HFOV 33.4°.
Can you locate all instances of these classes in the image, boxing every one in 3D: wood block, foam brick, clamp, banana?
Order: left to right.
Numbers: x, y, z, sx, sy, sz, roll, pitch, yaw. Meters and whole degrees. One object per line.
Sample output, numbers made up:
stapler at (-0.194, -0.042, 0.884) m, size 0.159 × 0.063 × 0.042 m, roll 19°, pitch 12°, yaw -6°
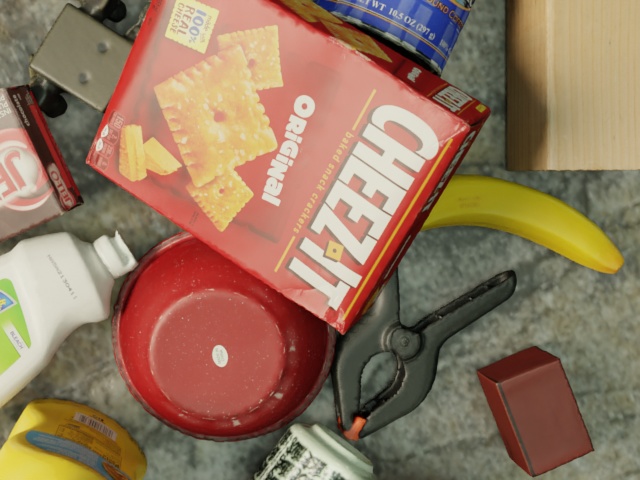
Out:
clamp at (0.069, 0.070, 0.783) m, size 0.120 × 0.039 × 0.171 m, roll 20°, pitch 94°, yaw -3°
banana at (0.131, -0.013, 0.775) m, size 0.197 × 0.037 × 0.069 m, roll 4°, pitch 70°, yaw -22°
foam brick at (0.158, 0.126, 0.791) m, size 0.051 × 0.053 × 0.078 m, roll -23°, pitch 98°, yaw -6°
wood block at (0.187, -0.152, 0.757) m, size 0.090 × 0.090 × 0.206 m, roll -2°, pitch 94°, yaw -8°

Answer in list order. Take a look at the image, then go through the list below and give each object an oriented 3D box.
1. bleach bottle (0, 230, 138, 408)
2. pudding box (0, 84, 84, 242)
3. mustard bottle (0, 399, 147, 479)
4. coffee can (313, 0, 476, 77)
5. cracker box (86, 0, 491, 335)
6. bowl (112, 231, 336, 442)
bleach bottle at (-0.234, 0.078, 0.729) m, size 0.250 × 0.068 × 0.102 m, roll -32°, pitch 98°, yaw -7°
pudding box at (-0.227, -0.041, 0.713) m, size 0.114 × 0.039 × 0.090 m, roll -22°, pitch 97°, yaw 20°
mustard bottle at (-0.159, 0.155, 0.678) m, size 0.096 × 0.192 × 0.058 m, roll 32°, pitch 89°, yaw -9°
coffee can at (0.066, -0.195, 0.730) m, size 0.102 × 0.103 × 0.140 m, roll 25°, pitch 91°, yaw -9°
cracker box at (-0.027, -0.066, 0.685) m, size 0.214 × 0.072 × 0.164 m, roll 33°, pitch 114°, yaw 9°
bowl at (-0.069, 0.073, 0.741) m, size 0.162 × 0.055 × 0.162 m, roll 0°, pitch 100°, yaw 1°
